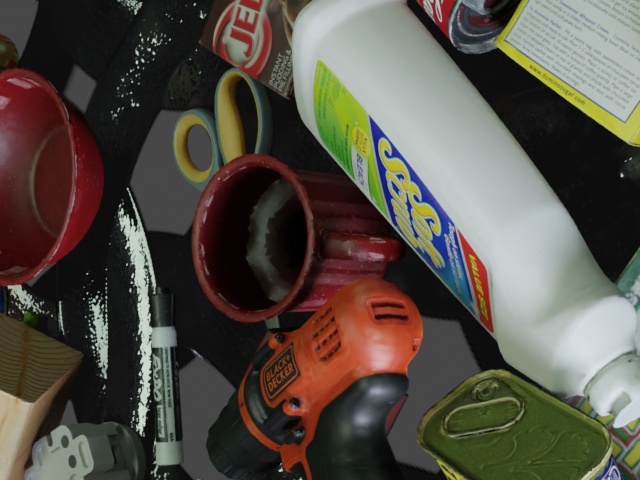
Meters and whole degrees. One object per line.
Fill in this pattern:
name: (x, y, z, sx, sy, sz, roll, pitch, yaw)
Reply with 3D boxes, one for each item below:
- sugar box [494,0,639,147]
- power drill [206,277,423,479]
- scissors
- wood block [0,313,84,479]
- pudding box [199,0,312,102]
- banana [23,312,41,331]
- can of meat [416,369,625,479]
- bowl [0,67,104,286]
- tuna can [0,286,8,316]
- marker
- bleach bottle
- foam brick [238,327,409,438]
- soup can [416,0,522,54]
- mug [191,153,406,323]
sugar box: (0.166, -0.140, 0.492, 0.093, 0.048, 0.176, 44, 112, 30)
power drill: (0.003, 0.135, 0.509, 0.185, 0.057, 0.188, -50, 47, 48)
scissors: (-0.059, -0.011, 0.696, 0.096, 0.016, 0.202, -6, 84, 42)
wood block: (-0.258, 0.167, 0.784, 0.090, 0.090, 0.206, 25, 110, 4)
pudding box: (-0.019, -0.152, 0.653, 0.090, 0.039, 0.113, 36, 111, 36)
banana: (-0.278, 0.127, 0.866, 0.198, 0.037, 0.069, -30, 50, 34)
can of meat: (0.102, 0.118, 0.492, 0.084, 0.057, 0.102, 59, 165, -25)
bowl: (-0.212, -0.046, 0.801, 0.162, 0.055, 0.162, -2, 87, 40)
tuna can: (-0.297, 0.050, 0.883, 0.086, 0.033, 0.086, -2, 87, 41)
marker: (-0.105, 0.092, 0.729, 0.020, 0.020, 0.121, -9, 82, 40)
bleach bottle: (0.076, -0.018, 0.526, 0.251, 0.068, 0.102, 53, 160, 31)
foam brick: (0.000, 0.091, 0.618, 0.078, 0.052, 0.051, 35, 110, 34)
soup can: (0.069, -0.157, 0.560, 0.069, 0.068, 0.102, -50, 59, 27)
mug: (-0.004, 0.001, 0.606, 0.117, 0.081, 0.093, 2, 89, 40)
